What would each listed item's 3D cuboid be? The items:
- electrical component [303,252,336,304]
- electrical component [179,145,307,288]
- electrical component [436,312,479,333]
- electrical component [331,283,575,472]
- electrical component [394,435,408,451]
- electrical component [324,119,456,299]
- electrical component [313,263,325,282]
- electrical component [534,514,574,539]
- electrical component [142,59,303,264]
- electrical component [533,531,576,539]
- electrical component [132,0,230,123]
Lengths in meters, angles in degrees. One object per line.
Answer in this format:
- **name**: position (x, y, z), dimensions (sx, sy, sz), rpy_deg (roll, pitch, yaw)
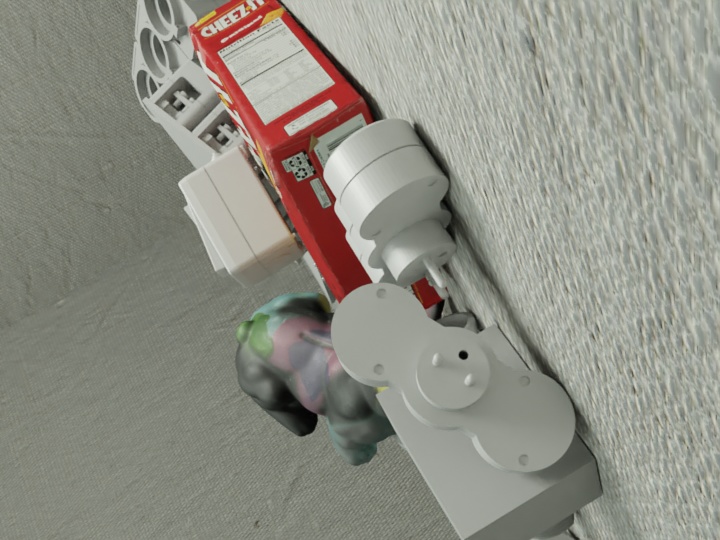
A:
- **electrical component**: position (-0.038, -0.042, 1.134), dimensions (0.105, 0.060, 0.186), rpy_deg (59, 176, 13)
- **electrical component**: position (-0.091, -0.041, 0.781), dimensions (0.096, 0.061, 0.061), rpy_deg (59, 179, 12)
- **electrical component**: position (0.067, 0.062, 0.707), dimensions (0.055, 0.045, 0.045), rpy_deg (60, 176, -17)
- **electrical component**: position (0.047, 0.055, 0.555), dimensions (0.138, 0.052, 0.073), rpy_deg (31, 171, 8)
- **electrical component**: position (0.073, 0.136, 0.926), dimensions (0.051, 0.080, 0.080), rpy_deg (56, 178, -24)
- **electrical component**: position (0.026, -0.017, 0.573), dimensions (0.073, 0.052, 0.138), rpy_deg (58, 176, 20)
- **electrical component**: position (0.000, 0.000, 0.891), dimensions (0.077, 0.079, 0.043), rpy_deg (63, -145, -42)
- **electrical component**: position (0.121, 0.159, 0.747), dimensions (0.043, 0.043, 0.081), rpy_deg (55, 175, 48)
- **electrical component**: position (-0.096, -0.093, 0.934), dimensions (0.105, 0.060, 0.186), rpy_deg (38, 171, 27)
- **electrical component**: position (0.171, 0.264, 0.830), dimensions (0.138, 0.052, 0.074), rpy_deg (60, 176, -7)
- **electrical component**: position (-0.156, -0.199, 0.949), dimensions (0.089, 0.062, 0.150), rpy_deg (51, 148, 22)
